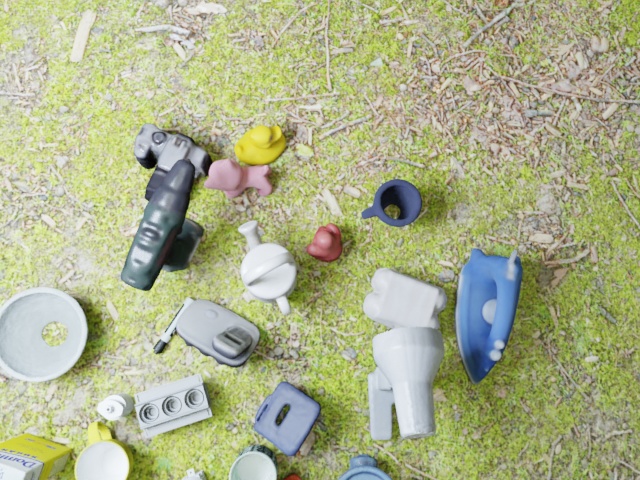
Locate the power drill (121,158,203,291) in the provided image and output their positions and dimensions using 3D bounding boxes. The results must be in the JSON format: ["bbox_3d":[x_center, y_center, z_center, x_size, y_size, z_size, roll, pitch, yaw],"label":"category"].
[{"bbox_3d":[-0.269,-0.016,1.019,0.075,0.208,0.230,22,79,1],"label":"power drill"}]

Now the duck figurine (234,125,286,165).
[{"bbox_3d":[-0.118,-0.194,1.123,0.104,0.086,0.077,-21,81,-7],"label":"duck figurine"}]

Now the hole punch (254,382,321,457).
[{"bbox_3d":[-0.061,0.320,1.030,0.101,0.091,0.109,31,80,3],"label":"hole punch"}]

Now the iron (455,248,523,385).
[{"bbox_3d":[0.323,0.141,1.059,0.118,0.141,0.258,10,79,-1],"label":"iron"}]

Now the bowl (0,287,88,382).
[{"bbox_3d":[-0.495,0.172,1.040,0.167,0.074,0.167,1,80,-3],"label":"bowl"}]

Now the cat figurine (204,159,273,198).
[{"bbox_3d":[-0.155,-0.124,1.092,0.128,0.117,0.067,-7,80,-4],"label":"cat figurine"}]

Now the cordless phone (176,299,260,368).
[{"bbox_3d":[-0.184,0.163,1.003,0.147,0.185,0.094,26,79,2],"label":"cordless phone"}]

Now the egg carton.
[{"bbox_3d":[0.161,0.121,1.090,0.150,0.069,0.107,19,79,0],"label":"egg carton"}]

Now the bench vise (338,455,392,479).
[{"bbox_3d":[0.087,0.478,0.944,0.121,0.219,0.207,-12,80,-5],"label":"bench vise"}]

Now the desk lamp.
[{"bbox_3d":[0.149,0.255,0.992,0.118,0.213,0.203,-2,80,-3],"label":"desk lamp"}]

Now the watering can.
[{"bbox_3d":[-0.096,0.051,1.024,0.173,0.194,0.101,43,80,5],"label":"watering can"}]

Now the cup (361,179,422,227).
[{"bbox_3d":[0.132,-0.058,1.108,0.118,0.095,0.091,-21,81,-7],"label":"cup"}]

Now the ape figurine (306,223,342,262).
[{"bbox_3d":[0.010,0.004,1.091,0.078,0.092,0.076,-28,82,-8],"label":"ape figurine"}]

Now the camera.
[{"bbox_3d":[-0.297,-0.137,1.094,0.143,0.101,0.137,23,79,1],"label":"camera"}]
